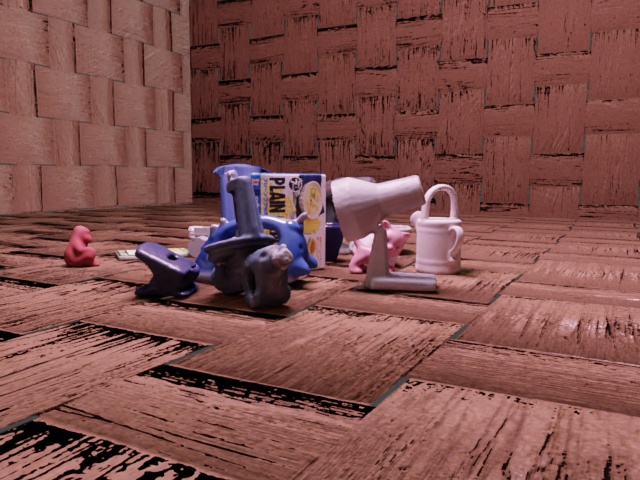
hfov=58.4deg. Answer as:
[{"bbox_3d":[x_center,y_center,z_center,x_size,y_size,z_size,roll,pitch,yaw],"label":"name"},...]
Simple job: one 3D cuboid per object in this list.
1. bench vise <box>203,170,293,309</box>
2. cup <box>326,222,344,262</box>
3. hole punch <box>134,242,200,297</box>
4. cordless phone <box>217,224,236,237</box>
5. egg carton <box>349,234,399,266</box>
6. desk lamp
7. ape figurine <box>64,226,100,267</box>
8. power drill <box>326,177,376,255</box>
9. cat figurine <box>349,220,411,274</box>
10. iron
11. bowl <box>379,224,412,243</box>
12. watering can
[{"bbox_3d":[-0.107,-0.006,0.954,0.206,0.220,0.122,5,8,34],"label":"bench vise"},{"bbox_3d":[0.013,0.005,1.413,0.092,0.095,0.117,-1,7,-11],"label":"cup"},{"bbox_3d":[-0.268,0.050,1.015,0.101,0.091,0.108,1,7,1],"label":"hole punch"},{"bbox_3d":[-0.215,-0.057,1.535,0.148,0.185,0.094,-2,7,-21],"label":"cordless phone"},{"bbox_3d":[0.127,0.024,1.372,0.107,0.069,0.150,-1,7,-9],"label":"egg carton"},{"bbox_3d":[0.121,-0.016,1.088,0.203,0.213,0.118,2,7,9],"label":"desk lamp"},{"bbox_3d":[-0.543,0.014,1.306,0.076,0.092,0.077,-2,7,-18],"label":"ape figurine"},{"bbox_3d":[0.051,-0.068,1.557,0.228,0.208,0.076,5,8,33],"label":"power drill"},{"bbox_3d":[0.129,0.014,1.243,0.127,0.118,0.067,2,7,15],"label":"cat figurine"},{"bbox_3d":[-0.137,0.014,1.120,0.258,0.141,0.119,2,7,9],"label":"iron"},{"bbox_3d":[0.166,-0.001,1.567,0.167,0.075,0.167,1,7,0],"label":"bowl"},{"bbox_3d":[0.259,-0.027,1.277,0.172,0.194,0.101,7,9,44],"label":"watering can"}]
